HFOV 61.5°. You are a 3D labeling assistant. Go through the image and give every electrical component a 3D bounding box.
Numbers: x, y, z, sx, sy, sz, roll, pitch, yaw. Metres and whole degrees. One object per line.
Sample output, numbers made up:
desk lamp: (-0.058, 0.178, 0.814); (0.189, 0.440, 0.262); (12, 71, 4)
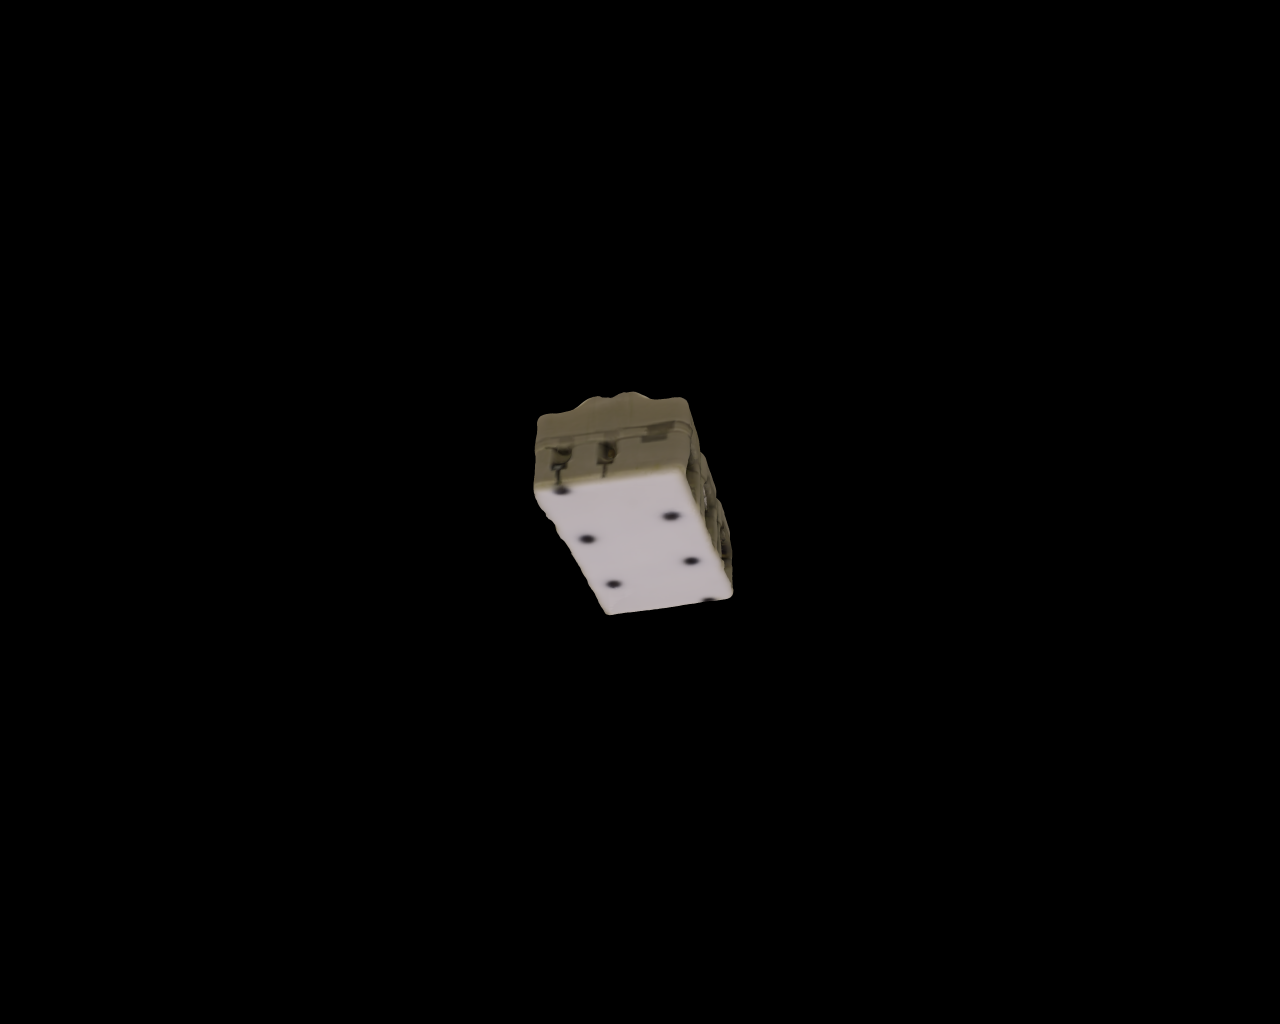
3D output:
electrical component: (0.001, -0.003, 0.650); (0.089, 0.062, 0.150); (-8, -35, 11)
